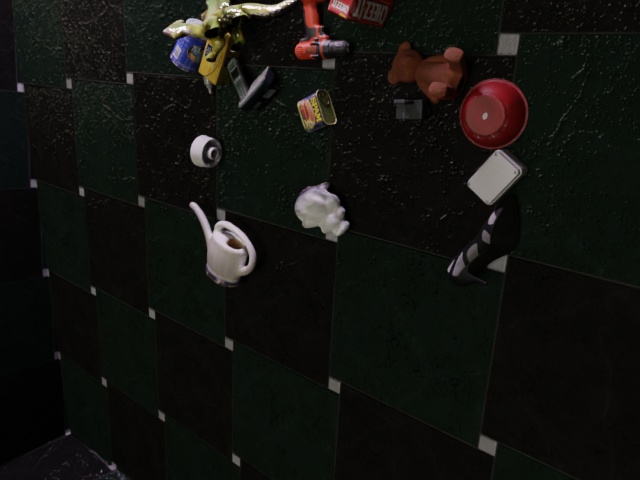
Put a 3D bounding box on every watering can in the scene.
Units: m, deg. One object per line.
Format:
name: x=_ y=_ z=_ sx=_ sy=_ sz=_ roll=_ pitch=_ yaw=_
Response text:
watering can: x=-0.351 y=0.025 z=1.803 sx=0.351 sy=0.105 sz=0.220 roll=34 pitch=121 yaw=28

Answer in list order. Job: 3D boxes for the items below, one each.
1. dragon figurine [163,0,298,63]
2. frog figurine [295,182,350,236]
dragon figurine: x=-0.278 y=-0.685 z=1.549 sx=0.410 sy=0.120 sz=0.248 roll=-24 pitch=59 yaw=4
frog figurine: x=0.005 y=-0.075 z=1.483 sx=0.136 sy=0.122 sz=0.162 roll=-36 pitch=65 yaw=19
